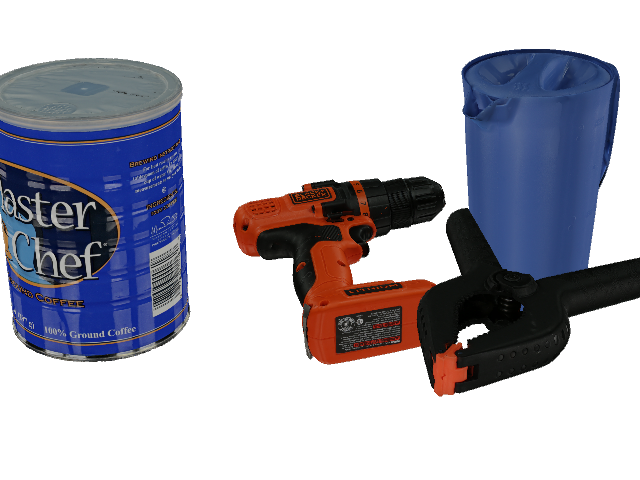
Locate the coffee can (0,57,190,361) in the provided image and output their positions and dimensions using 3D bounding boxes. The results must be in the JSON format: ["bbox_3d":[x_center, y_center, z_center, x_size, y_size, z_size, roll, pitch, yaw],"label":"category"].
[{"bbox_3d":[-0.125,-0.019,0.591,0.103,0.140,0.103,1,26,-1],"label":"coffee can"}]

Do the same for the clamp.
[{"bbox_3d":[0.115,0.035,0.691,0.165,0.036,0.209,18,32,34],"label":"clamp"}]

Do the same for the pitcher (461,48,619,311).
[{"bbox_3d":[0.207,-0.053,1.004,0.149,0.243,0.145,0,28,7],"label":"pitcher"}]

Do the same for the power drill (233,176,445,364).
[{"bbox_3d":[0.035,0.014,0.851,0.184,0.057,0.188,-12,33,-10],"label":"power drill"}]
